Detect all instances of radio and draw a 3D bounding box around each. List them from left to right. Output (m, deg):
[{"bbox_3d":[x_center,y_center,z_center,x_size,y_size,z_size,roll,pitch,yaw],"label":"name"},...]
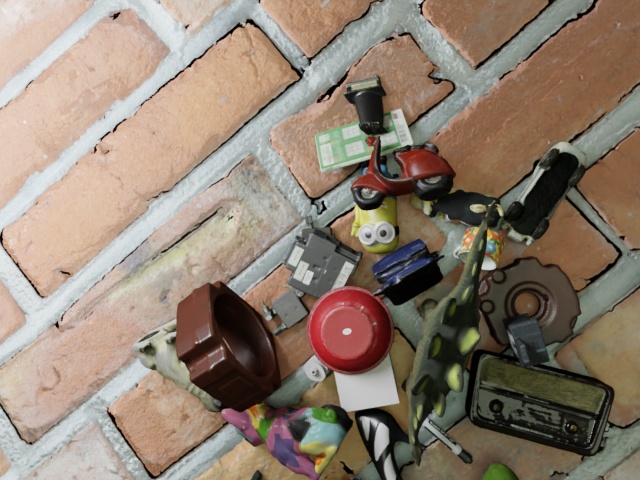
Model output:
[{"bbox_3d":[0.379,0.285,0.951,0.230,0.073,0.131,13,89,10],"label":"radio"}]

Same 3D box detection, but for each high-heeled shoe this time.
[{"bbox_3d":[0.101,0.442,0.987,0.145,0.086,0.248,18,86,13],"label":"high-heeled shoe"}]

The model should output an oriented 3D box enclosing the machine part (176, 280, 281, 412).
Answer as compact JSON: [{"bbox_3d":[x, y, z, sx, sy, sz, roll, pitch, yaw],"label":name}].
[{"bbox_3d":[-0.165,0.190,0.966,0.087,0.200,0.202,-33,38,13],"label":"machine part"}]

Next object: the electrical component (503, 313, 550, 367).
[{"bbox_3d":[0.343,0.167,0.887,0.048,0.119,0.074,-17,86,8],"label":"electrical component"}]

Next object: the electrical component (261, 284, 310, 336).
[{"bbox_3d":[-0.066,0.131,1.047,0.102,0.045,0.078,-31,81,6],"label":"electrical component"}]

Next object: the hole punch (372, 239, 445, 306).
[{"bbox_3d":[0.153,0.048,0.981,0.142,0.115,0.092,-28,64,7],"label":"hole punch"}]

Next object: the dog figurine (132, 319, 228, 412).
[{"bbox_3d":[-0.267,0.260,1.055,0.172,0.121,0.190,-14,104,41],"label":"dog figurine"}]

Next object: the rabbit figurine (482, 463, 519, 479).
[{"bbox_3d":[0.295,0.476,0.930,0.159,0.121,0.170,38,96,2],"label":"rabbit figurine"}]

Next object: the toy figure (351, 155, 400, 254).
[{"bbox_3d":[0.112,-0.063,1.012,0.082,0.089,0.180,-13,73,39],"label":"toy figure"}]

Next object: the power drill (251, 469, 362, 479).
[{"bbox_3d":[-0.045,0.514,1.012,0.207,0.086,0.232,23,93,2],"label":"power drill"}]

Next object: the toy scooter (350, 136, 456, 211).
[{"bbox_3d":[0.140,-0.130,0.945,0.184,0.075,0.135,-10,70,2],"label":"toy scooter"}]

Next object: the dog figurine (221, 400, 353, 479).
[{"bbox_3d":[-0.067,0.336,0.986,0.219,0.108,0.191,29,131,10],"label":"dog figurine"}]

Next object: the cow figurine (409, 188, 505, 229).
[{"bbox_3d":[0.247,-0.062,0.981,0.167,0.098,0.068,11,95,10],"label":"cow figurine"}]

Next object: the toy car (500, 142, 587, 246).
[{"bbox_3d":[0.407,-0.083,0.977,0.073,0.056,0.201,33,94,4],"label":"toy car"}]

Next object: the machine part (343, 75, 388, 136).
[{"bbox_3d":[0.091,-0.258,1.030,0.084,0.039,0.139,-10,59,2],"label":"machine part"}]

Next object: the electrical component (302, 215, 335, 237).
[{"bbox_3d":[-0.002,-0.003,1.054,0.063,0.021,0.094,-7,91,8],"label":"electrical component"}]

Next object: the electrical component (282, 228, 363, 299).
[{"bbox_3d":[-0.001,0.046,1.019,0.134,0.058,0.114,28,101,0],"label":"electrical component"}]

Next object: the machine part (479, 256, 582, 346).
[{"bbox_3d":[0.376,0.117,0.970,0.179,0.056,0.179,0,87,8],"label":"machine part"}]

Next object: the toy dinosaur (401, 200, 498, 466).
[{"bbox_3d":[0.222,0.164,0.922,0.105,0.198,0.471,14,91,7],"label":"toy dinosaur"}]
